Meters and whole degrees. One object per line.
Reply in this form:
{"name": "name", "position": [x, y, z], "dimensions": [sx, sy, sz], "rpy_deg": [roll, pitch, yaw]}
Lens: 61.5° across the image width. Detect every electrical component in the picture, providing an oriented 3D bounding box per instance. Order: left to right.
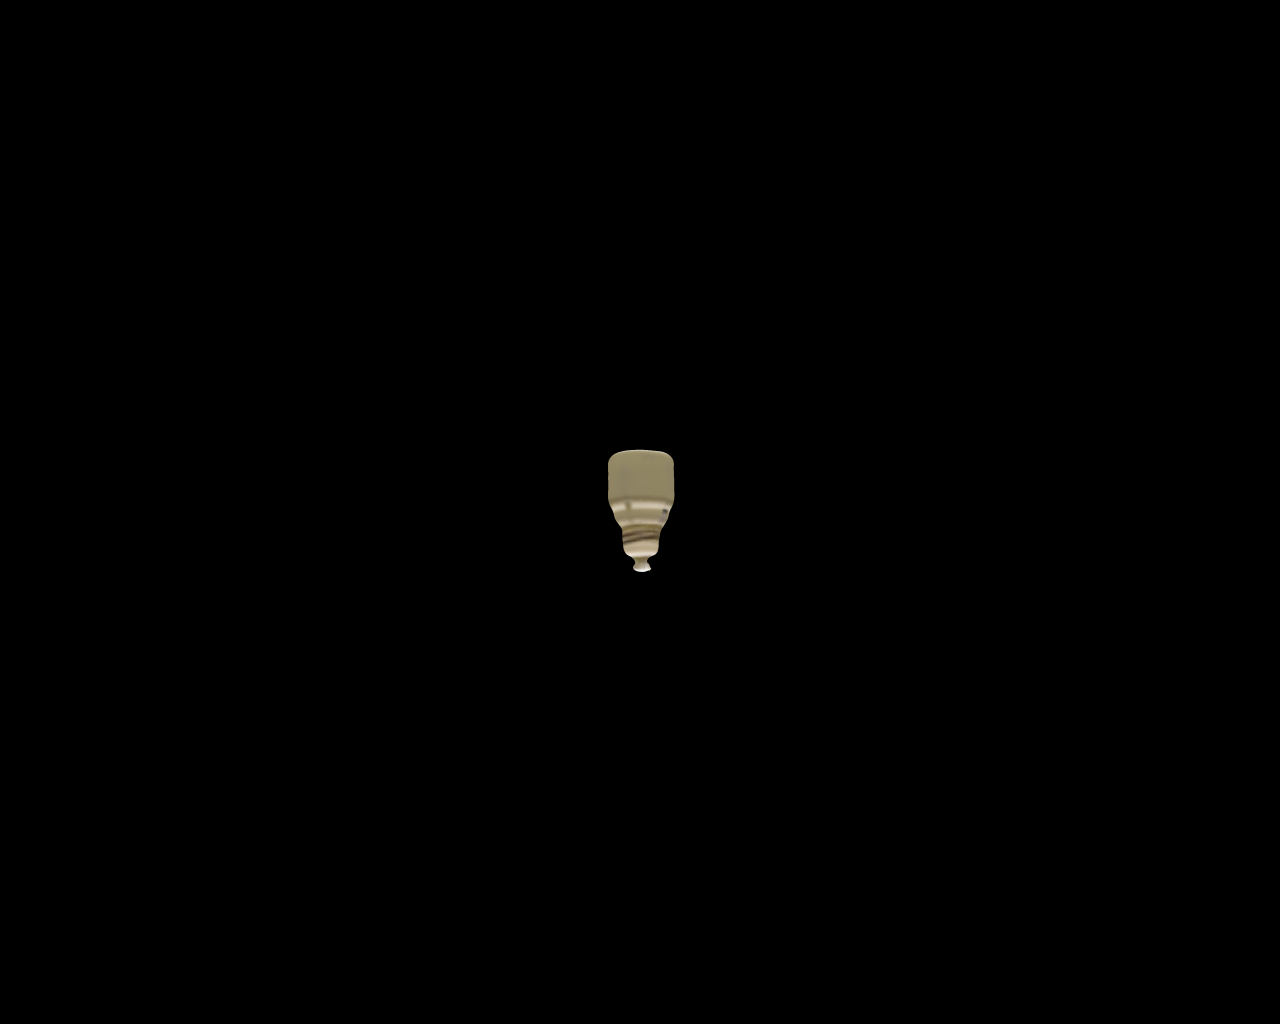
{"name": "electrical component", "position": [0.001, -0.003, 0.650], "dimensions": [0.040, 0.078, 0.040], "rpy_deg": [0, -9, 0]}
